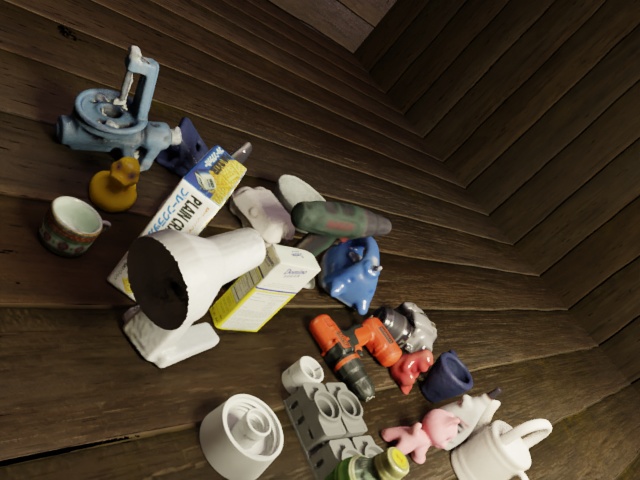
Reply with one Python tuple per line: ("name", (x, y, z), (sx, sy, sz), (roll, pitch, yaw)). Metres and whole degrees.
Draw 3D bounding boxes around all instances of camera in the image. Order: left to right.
("camera", (0.181, 0.187, 1.264), (0.137, 0.100, 0.143), (33, 26, -22))

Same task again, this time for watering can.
("watering can", (0.346, 0.387, 1.084), (0.101, 0.193, 0.172), (5, 45, -54))

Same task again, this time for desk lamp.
("desk lamp", (-0.177, 0.068, 0.768), (0.118, 0.213, 0.204), (50, 25, 14))

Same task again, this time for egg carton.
("egg carton", (-0.123, -0.050, 1.214), (0.150, 0.069, 0.107), (51, 25, 15))

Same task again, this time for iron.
("iron", (0.082, 0.043, 1.291), (0.119, 0.141, 0.258), (34, 26, -20))

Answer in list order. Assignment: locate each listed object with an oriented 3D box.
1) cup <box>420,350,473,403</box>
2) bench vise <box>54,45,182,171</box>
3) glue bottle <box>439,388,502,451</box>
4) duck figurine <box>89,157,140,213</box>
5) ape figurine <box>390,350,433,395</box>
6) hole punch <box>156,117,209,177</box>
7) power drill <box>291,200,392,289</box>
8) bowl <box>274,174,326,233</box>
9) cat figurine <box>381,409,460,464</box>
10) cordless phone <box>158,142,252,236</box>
("cup", (0.261, 0.293, 1.224), (0.092, 0.094, 0.118), (38, 25, -13))
("bench vise", (-0.329, -0.236, 1.011), (0.121, 0.219, 0.208), (51, 25, 16))
("glue bottle", (0.279, 0.332, 1.095), (0.078, 0.173, 0.037), (39, 25, -10))
("duck figurine", (-0.331, -0.104, 0.959), (0.078, 0.086, 0.104), (37, 25, -14))
("ape figurine", (0.195, 0.261, 1.178), (0.078, 0.092, 0.076), (10, 40, -51))
("hole punch", (-0.269, -0.187, 1.182), (0.101, 0.091, 0.108), (33, 26, -22))
("power drill", (0.011, 0.004, 1.164), (0.231, 0.208, 0.075), (18, 35, -44))
("bowl", (-0.051, -0.071, 1.351), (0.168, 0.074, 0.167), (35, 26, -19))
("cat figurine", (0.191, 0.339, 1.015), (0.128, 0.117, 0.067), (18, 34, -44))
("cordless phone", (-0.199, -0.101, 1.037), (0.094, 0.184, 0.147), (37, 25, -14))
